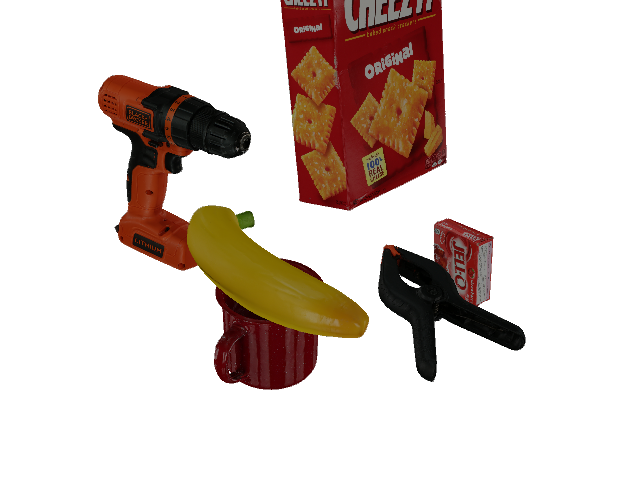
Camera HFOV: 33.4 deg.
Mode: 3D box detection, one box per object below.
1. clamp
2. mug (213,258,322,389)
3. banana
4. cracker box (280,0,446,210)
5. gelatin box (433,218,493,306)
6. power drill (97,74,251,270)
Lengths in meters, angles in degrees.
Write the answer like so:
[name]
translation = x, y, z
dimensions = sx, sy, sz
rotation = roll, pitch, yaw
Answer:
[clamp]
translation = 0.120, 0.064, 1.053
dimensions = 0.120, 0.039, 0.171
rotation = -4, 44, -25
[mug]
translation = -0.049, 0.080, 0.915
dimensions = 0.093, 0.081, 0.117
rotation = 20, 39, 26
[banana]
translation = -0.041, 0.013, 0.679
dimensions = 0.069, 0.037, 0.198
rotation = -9, 26, -23
[cracker box]
translation = 0.047, -0.154, 0.993
dimensions = 0.072, 0.214, 0.163
rotation = 13, 26, 38
[gelatin box]
translation = 0.172, 0.026, 1.296
dimensions = 0.030, 0.089, 0.073
rotation = -23, 34, -34
[power drill]
translation = -0.150, -0.066, 1.102
dimensions = 0.185, 0.188, 0.057
rotation = 24, 35, 29
